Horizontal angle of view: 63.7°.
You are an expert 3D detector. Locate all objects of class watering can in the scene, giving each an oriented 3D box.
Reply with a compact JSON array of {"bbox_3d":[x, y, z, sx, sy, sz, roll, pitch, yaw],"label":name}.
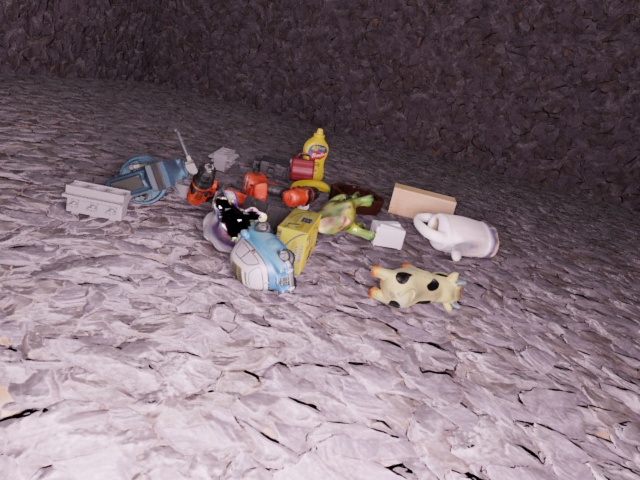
[{"bbox_3d":[0.382,0.000,1.394,0.353,0.224,0.102,-111,-147,-68],"label":"watering can"}]

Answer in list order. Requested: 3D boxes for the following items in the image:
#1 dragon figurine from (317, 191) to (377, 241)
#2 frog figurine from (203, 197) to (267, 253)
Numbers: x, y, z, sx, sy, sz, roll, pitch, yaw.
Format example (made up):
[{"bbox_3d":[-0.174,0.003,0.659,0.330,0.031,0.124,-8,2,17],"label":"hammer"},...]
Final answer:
[{"bbox_3d":[0.004,-0.069,1.374,0.243,0.412,0.121,-2,99,-20],"label":"dragon figurine"},{"bbox_3d":[-0.187,-0.019,1.128,0.157,0.137,0.124,131,-43,-69],"label":"frog figurine"}]
